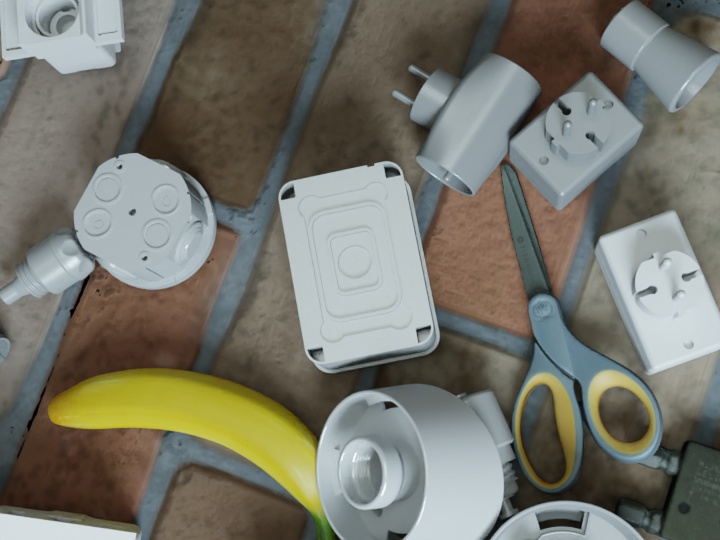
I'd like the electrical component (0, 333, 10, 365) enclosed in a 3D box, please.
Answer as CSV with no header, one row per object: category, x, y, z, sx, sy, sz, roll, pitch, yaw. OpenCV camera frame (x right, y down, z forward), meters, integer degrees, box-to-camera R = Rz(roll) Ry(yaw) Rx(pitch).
electrical component,-0.266,0.034,0.680,0.081,0.043,0.043,39,87,12

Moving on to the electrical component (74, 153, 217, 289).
electrical component,-0.134,-0.031,0.671,0.080,0.051,0.080,-1,80,7

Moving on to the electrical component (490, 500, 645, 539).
electrical component,0.114,0.177,0.594,0.099,0.064,0.099,-1,80,7

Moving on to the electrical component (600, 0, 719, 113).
electrical component,0.180,-0.133,0.654,0.044,0.044,0.065,-45,73,-2

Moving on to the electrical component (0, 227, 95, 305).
electrical component,-0.201,0.001,0.682,0.061,0.035,0.035,-33,77,3

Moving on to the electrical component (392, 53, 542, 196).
electrical component,0.058,-0.098,0.662,0.079,0.043,0.077,33,86,12

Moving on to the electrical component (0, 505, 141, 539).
electrical component,-0.230,0.188,0.620,0.186,0.060,0.105,10,81,-6

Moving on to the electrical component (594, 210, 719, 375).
electrical component,0.173,0.010,0.610,0.047,0.075,0.083,-21,78,3

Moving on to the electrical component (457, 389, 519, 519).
electrical component,0.071,0.106,0.625,0.040,0.040,0.078,-24,78,3

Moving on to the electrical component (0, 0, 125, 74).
electrical component,-0.192,-0.195,0.702,0.079,0.063,0.121,-8,79,6

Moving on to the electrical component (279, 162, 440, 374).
electrical component,0.000,0.000,0.645,0.078,0.057,0.113,-12,79,4

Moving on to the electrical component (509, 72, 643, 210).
electrical component,0.127,-0.081,0.632,0.066,0.076,0.047,-41,77,-1

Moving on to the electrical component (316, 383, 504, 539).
electrical component,0.024,0.114,0.608,0.099,0.064,0.099,-7,80,47
